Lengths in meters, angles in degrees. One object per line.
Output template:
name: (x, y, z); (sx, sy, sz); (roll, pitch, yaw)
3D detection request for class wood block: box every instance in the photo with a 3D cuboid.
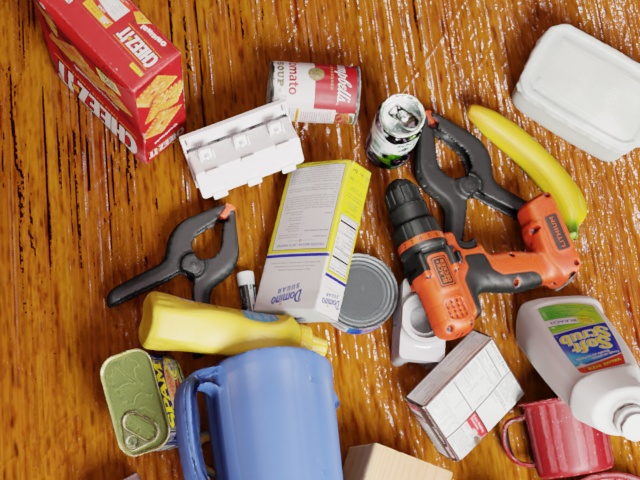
wood block: (0.051, 0.318, 1.061); (0.090, 0.090, 0.206); (22, 71, -10)

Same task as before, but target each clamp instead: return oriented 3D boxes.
clamp: (0.178, -0.058, 1.228); (0.164, 0.036, 0.210); (-18, 78, -16)
clamp: (-0.150, 0.031, 1.155); (0.120, 0.039, 0.171); (25, 71, -11)

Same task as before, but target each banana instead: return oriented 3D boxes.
banana: (0.248, -0.086, 1.236); (0.037, 0.069, 0.198); (-46, 73, 26)

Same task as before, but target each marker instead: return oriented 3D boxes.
marker: (-0.073, 0.093, 1.157); (0.020, 0.020, 0.121); (-7, 74, -10)

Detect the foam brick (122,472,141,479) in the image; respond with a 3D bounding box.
foam brick: (-0.189, 0.281, 1.067); (0.053, 0.051, 0.078); (-26, 78, -14)

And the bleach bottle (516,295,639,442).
bleach bottle: (0.278, 0.130, 1.077); (0.102, 0.251, 0.068); (-2, 108, -6)

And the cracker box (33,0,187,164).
cracker box: (-0.220, -0.187, 1.121); (0.072, 0.214, 0.164); (-42, 82, -15)

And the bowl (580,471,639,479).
bowl: (0.303, 0.326, 1.117); (0.162, 0.055, 0.162); (2, 73, -7)

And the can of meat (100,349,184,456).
can of meat: (-0.171, 0.165, 1.081); (0.057, 0.084, 0.102); (-21, 76, 11)

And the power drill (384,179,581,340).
power drill: (0.174, 0.004, 1.154); (0.187, 0.057, 0.184); (-13, 73, -19)

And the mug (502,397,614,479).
mug: (0.252, 0.209, 1.134); (0.117, 0.093, 0.081); (-11, 79, 10)

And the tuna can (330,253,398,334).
tuna can: (0.041, 0.060, 1.175); (0.086, 0.034, 0.086); (2, 73, -7)

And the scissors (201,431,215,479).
scissors: (-0.068, 0.266, 1.105); (0.096, 0.016, 0.202); (-16, 75, -15)

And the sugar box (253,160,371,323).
sugar box: (-0.008, 0.002, 1.157); (0.048, 0.094, 0.176); (29, 67, -44)

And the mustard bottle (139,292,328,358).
mustard bottle: (-0.085, 0.096, 1.090); (0.191, 0.096, 0.058); (11, 85, -15)

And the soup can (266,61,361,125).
soup can: (-0.008, -0.169, 1.221); (0.102, 0.068, 0.068); (3, 73, -6)

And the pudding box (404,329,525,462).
pudding box: (0.155, 0.165, 1.134); (0.113, 0.039, 0.090); (-43, 117, -19)

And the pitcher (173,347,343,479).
pitcher: (-0.046, 0.231, 1.006); (0.149, 0.145, 0.243); (-11, 56, 3)
